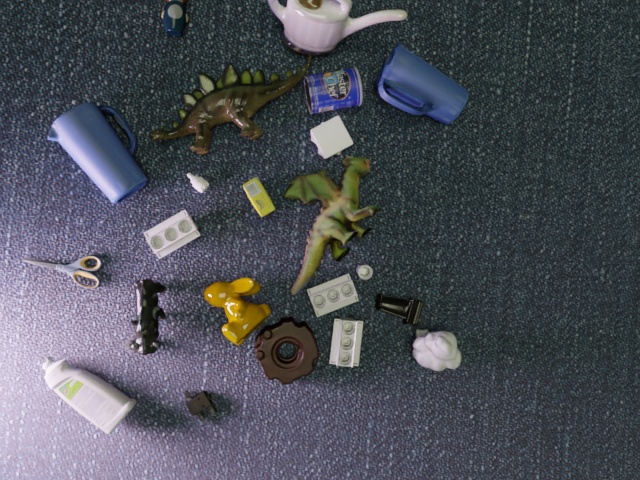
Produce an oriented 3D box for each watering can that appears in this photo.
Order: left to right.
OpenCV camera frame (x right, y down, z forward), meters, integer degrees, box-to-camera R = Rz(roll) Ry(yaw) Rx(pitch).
[{"bbox_3d":[0.032,-0.563,1.331,0.347,0.221,0.105,13,72,-7],"label":"watering can"}]

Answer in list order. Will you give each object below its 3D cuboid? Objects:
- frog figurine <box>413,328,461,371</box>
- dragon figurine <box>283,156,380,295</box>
[{"bbox_3d":[0.321,0.301,1.386,0.137,0.160,0.123,34,89,-6],"label":"frog figurine"},{"bbox_3d":[0.004,-0.070,1.400,0.412,0.121,0.244,-42,77,-7],"label":"dragon figurine"}]
